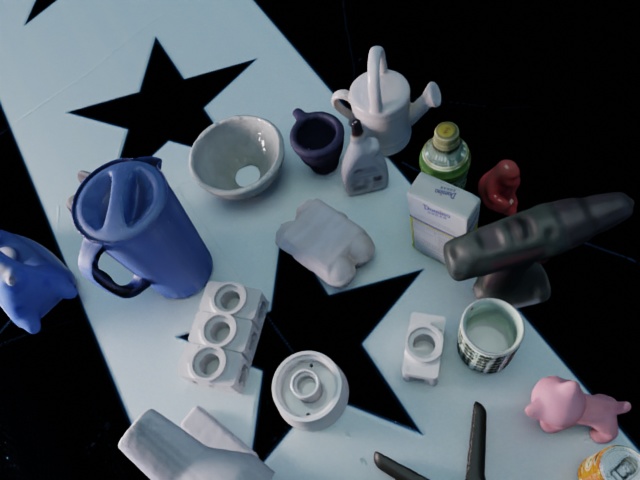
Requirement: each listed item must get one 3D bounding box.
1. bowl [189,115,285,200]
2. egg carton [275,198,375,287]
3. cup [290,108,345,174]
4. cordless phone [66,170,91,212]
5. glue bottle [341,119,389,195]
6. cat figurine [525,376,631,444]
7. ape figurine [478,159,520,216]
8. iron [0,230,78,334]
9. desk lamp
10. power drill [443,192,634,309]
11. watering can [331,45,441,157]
[{"bbox_3d":[-0.137,-0.131,0.996,0.167,0.075,0.167,-4,62,8],"label":"bowl"},{"bbox_3d":[0.008,0.003,0.906,0.150,0.069,0.107,34,73,23],"label":"egg carton"},{"bbox_3d":[-0.007,-0.165,0.981,0.092,0.095,0.117,-34,63,-8],"label":"cup"},{"bbox_3d":[-0.359,-0.073,0.940,0.147,0.185,0.094,14,66,16],"label":"cordless phone"},{"bbox_3d":[0.067,-0.134,0.908,0.078,0.173,0.037,-12,61,4],"label":"glue bottle"},{"bbox_3d":[0.321,0.207,0.720,0.127,0.118,0.067,4,64,12],"label":"cat figurine"},{"bbox_3d":[0.287,-0.090,0.895,0.076,0.092,0.078,39,75,25],"label":"ape figurine"},{"bbox_3d":[-0.522,0.032,0.937,0.257,0.142,0.119,36,74,24],"label":"iron"},{"bbox_3d":[-0.146,0.286,0.702,0.202,0.214,0.118,31,72,23],"label":"desk lamp"},{"bbox_3d":[0.280,0.020,0.773,0.229,0.209,0.075,-15,61,2],"label":"power drill"},{"bbox_3d":[0.107,-0.235,0.942,0.173,0.194,0.101,-14,61,2],"label":"watering can"}]
